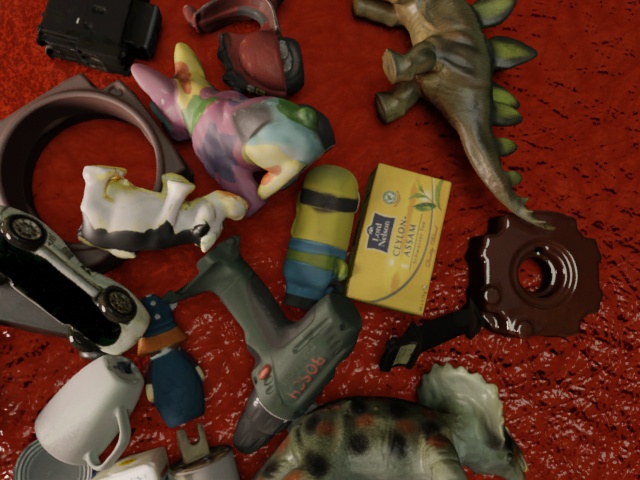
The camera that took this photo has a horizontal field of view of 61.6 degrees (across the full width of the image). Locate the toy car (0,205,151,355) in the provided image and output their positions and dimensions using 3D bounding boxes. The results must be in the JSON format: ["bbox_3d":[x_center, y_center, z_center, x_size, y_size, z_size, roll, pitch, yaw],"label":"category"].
[{"bbox_3d":[-0.273,0.046,0.564,0.201,0.056,0.073,43,111,-15],"label":"toy car"}]

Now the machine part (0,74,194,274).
[{"bbox_3d":[-0.270,-0.075,0.635,0.201,0.087,0.201,-36,87,-8],"label":"machine part"}]

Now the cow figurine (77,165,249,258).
[{"bbox_3d":[-0.164,-0.022,0.569,0.167,0.068,0.098,10,96,-15],"label":"cow figurine"}]

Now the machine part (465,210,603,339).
[{"bbox_3d":[0.275,0.044,0.690,0.179,0.056,0.179,1,83,-7],"label":"machine part"}]

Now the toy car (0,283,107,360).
[{"bbox_3d":[-0.311,0.080,0.611,0.202,0.053,0.089,18,70,-26],"label":"toy car"}]

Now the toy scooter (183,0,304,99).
[{"bbox_3d":[-0.098,-0.257,0.679,0.135,0.075,0.184,-11,82,-7],"label":"toy scooter"}]

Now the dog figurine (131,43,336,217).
[{"bbox_3d":[-0.107,-0.143,0.616,0.219,0.191,0.108,47,54,-6],"label":"dog figurine"}]

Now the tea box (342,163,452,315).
[{"bbox_3d":[0.093,0.001,0.671,0.098,0.068,0.169,13,83,-5],"label":"tea box"}]

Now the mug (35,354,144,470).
[{"bbox_3d":[-0.242,0.186,0.589,0.107,0.080,0.110,-52,52,6],"label":"mug"}]

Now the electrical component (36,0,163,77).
[{"bbox_3d":[-0.270,-0.274,0.672,0.134,0.058,0.115,11,85,-4],"label":"electrical component"}]

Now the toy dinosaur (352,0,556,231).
[{"bbox_3d":[0.167,-0.223,0.683,0.199,0.105,0.471,-13,83,-7],"label":"toy dinosaur"}]

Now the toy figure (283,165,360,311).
[{"bbox_3d":[0.002,-0.001,0.650,0.082,0.089,0.180,17,82,-10],"label":"toy figure"}]

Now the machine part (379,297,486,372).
[{"bbox_3d":[0.137,0.120,0.664,0.139,0.084,0.039,-20,51,-16],"label":"machine part"}]

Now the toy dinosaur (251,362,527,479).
[{"bbox_3d":[0.051,0.237,0.594,0.405,0.131,0.192,-1,42,-3],"label":"toy dinosaur"}]

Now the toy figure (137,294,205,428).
[{"bbox_3d":[-0.182,0.140,0.633,0.058,0.064,0.154,-26,80,31],"label":"toy figure"}]

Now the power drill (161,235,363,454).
[{"bbox_3d":[-0.081,0.114,0.610,0.232,0.086,0.207,-45,82,20],"label":"power drill"}]

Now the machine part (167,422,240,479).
[{"bbox_3d":[-0.115,0.329,0.608,0.079,0.079,0.243,-16,85,-7],"label":"machine part"}]
